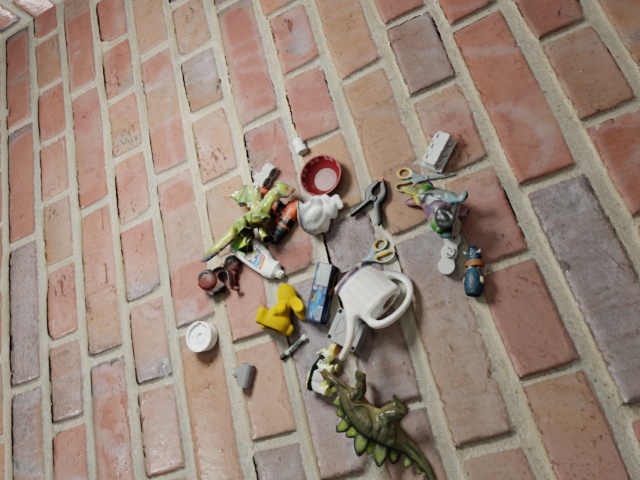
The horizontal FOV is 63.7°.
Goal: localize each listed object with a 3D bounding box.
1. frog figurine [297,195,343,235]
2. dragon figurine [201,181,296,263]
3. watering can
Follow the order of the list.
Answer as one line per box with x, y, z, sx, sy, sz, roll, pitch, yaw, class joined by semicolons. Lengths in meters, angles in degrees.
0.005;-0.090;1.797;0.159;0.124;0.136;-12;104;11;frog figurine
-0.273;-0.091;1.875;0.408;0.120;0.248;-23;51;12;dragon figurine
0.132;0.201;1.619;0.351;0.101;0.227;-38;56;-20;watering can
